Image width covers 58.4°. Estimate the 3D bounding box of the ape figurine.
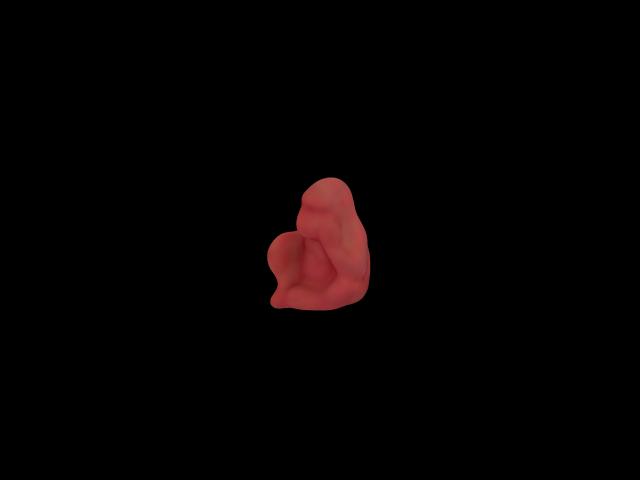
[{"bbox_3d":[0.004,0.001,0.400,0.076,0.092,0.077,-16,27,-33],"label":"ape figurine"}]
